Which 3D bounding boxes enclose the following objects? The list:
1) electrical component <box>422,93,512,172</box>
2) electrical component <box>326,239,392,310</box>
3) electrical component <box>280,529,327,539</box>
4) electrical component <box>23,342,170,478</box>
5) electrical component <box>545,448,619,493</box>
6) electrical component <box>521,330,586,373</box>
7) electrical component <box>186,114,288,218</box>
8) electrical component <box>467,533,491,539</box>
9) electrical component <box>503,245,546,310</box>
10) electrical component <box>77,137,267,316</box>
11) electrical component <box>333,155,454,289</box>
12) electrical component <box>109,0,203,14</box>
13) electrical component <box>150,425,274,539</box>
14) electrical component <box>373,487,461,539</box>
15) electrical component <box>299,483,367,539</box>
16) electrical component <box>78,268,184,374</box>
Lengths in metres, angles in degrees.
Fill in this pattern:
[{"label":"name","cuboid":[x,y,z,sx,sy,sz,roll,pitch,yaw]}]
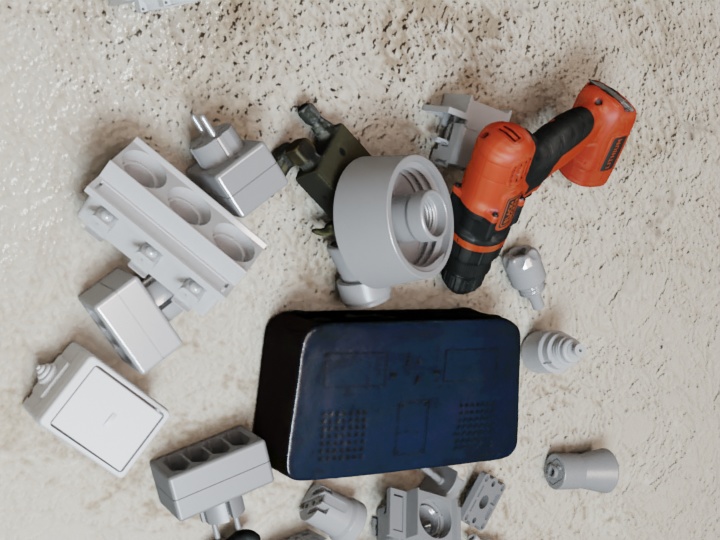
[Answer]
[{"label":"electrical component","cuboid":[0.094,-0.116,0.936,0.081,0.042,0.063,15,94,-30]},{"label":"electrical component","cuboid":[0.000,0.000,0.899,0.045,0.045,0.055,-23,109,-25]},{"label":"electrical component","cuboid":[-0.049,0.257,0.911,0.066,0.048,0.055,-14,97,-27]},{"label":"electrical component","cuboid":[-0.198,0.100,0.793,0.096,0.061,0.061,43,77,-28]},{"label":"electrical component","cuboid":[0.215,0.197,1.055,0.065,0.044,0.044,4,96,-25]},{"label":"electrical component","cuboid":[0.183,0.076,0.999,0.040,0.078,0.040,2,83,-22]},{"label":"electrical component","cuboid":[-0.104,-0.086,0.814,0.047,0.066,0.076,-40,115,-18]},{"label":"electrical component","cuboid":[0.122,0.272,1.017,0.035,0.035,0.061,-48,114,-15]},{"label":"electrical component","cuboid":[0.156,0.009,0.995,0.035,0.035,0.061,-33,114,-21]},{"label":"electrical component","cuboid":[-0.138,-0.028,0.781,0.121,0.063,0.078,40,33,-7]},{"label":"electrical component","cuboid":[0.035,-0.041,0.857,0.108,0.060,0.108,10,77,-54]},{"label":"electrical component","cuboid":[-0.115,-0.218,0.738,0.089,0.150,0.061,-19,106,-26]},{"label":"electrical component","cuboid":[-0.114,0.178,0.861,0.083,0.047,0.075,-19,107,-26]},{"label":"electrical component","cuboid":[0.049,0.224,0.947,0.081,0.064,0.042,23,53,-30]},{"label":"electrical component","cuboid":[-0.023,0.208,0.922,0.046,0.040,0.040,34,81,-24]},{"label":"electrical component","cuboid":[-0.158,0.027,0.812,0.077,0.047,0.065,-39,115,-19]}]
